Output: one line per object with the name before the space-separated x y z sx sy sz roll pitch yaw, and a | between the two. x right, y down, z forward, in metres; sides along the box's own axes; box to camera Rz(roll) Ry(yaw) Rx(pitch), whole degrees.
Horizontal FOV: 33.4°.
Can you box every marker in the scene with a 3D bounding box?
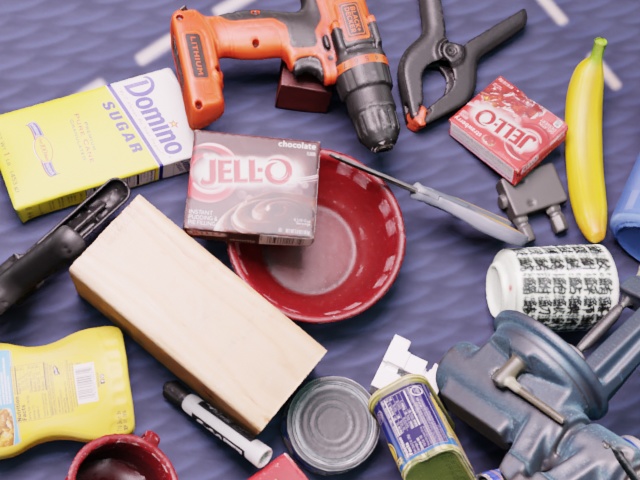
marker | -0.090 0.154 0.908 0.121 0.020 0.020 30 70 30

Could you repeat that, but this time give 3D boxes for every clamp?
clamp | 0.118 -0.190 1.048 0.120 0.039 0.171 33 73 2
clamp | -0.248 0.032 0.880 0.210 0.164 0.036 -39 100 7

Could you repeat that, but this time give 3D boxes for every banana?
banana | 0.256 -0.090 1.026 0.037 0.069 0.198 0 80 8

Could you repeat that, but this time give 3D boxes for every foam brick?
foam brick | -0.011 -0.167 1.016 0.051 0.053 0.078 9 74 -6

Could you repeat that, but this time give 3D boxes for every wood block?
wood block | -0.106 0.069 0.918 0.206 0.091 0.090 40 73 3

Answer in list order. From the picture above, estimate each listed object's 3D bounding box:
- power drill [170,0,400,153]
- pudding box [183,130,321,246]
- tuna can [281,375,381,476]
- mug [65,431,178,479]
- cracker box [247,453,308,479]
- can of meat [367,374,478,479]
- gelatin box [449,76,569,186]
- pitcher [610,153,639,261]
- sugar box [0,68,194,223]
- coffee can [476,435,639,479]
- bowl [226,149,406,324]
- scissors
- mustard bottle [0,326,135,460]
power drill | -0.031 -0.151 0.952 0.187 0.057 0.184 -11 73 -13
pudding box | -0.058 -0.043 0.923 0.113 0.039 0.090 5 74 -6
tuna can | 0.010 0.163 0.938 0.086 0.034 0.086 2 74 -8
mug | -0.166 0.206 0.868 0.093 0.082 0.117 33 48 -9
cracker box | -0.026 0.301 0.834 0.164 0.072 0.214 -34 53 -16
can of meat | 0.091 0.177 0.894 0.057 0.102 0.084 -29 40 3
gelatin box | 0.181 -0.106 1.026 0.073 0.030 0.089 -41 65 -16
pitcher | 0.367 -0.095 1.011 0.149 0.145 0.242 27 75 14
sugar box | -0.203 -0.088 0.971 0.176 0.048 0.093 -20 78 -12
coffee can | 0.214 0.233 0.912 0.140 0.103 0.103 -12 77 -11
bowl | -0.006 0.001 0.969 0.162 0.055 0.162 2 74 -8
scissors | 0.107 -0.033 0.949 0.201 0.096 0.016 18 102 -36
mustard bottle | -0.256 0.133 0.895 0.191 0.058 0.096 -8 77 -11
